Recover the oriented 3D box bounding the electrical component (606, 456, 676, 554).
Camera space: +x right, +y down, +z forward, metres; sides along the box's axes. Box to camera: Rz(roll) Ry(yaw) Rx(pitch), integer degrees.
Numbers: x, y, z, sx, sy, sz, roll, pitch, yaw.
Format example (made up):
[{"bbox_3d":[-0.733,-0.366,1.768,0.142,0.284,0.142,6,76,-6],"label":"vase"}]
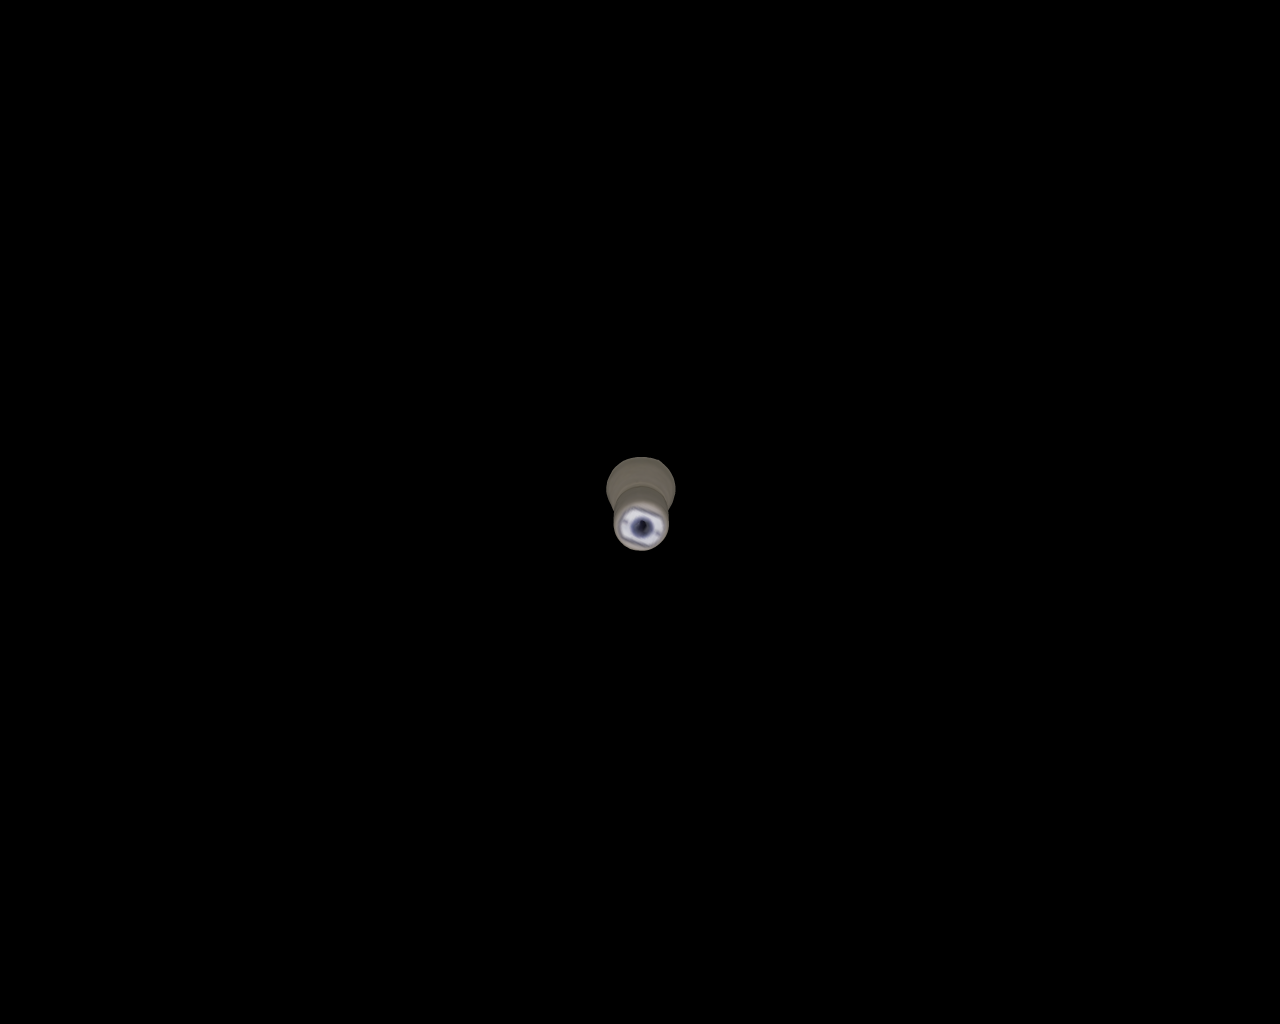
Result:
[{"bbox_3d":[0.001,-0.003,0.650,0.044,0.044,0.065,0,23,0],"label":"electrical component"}]
